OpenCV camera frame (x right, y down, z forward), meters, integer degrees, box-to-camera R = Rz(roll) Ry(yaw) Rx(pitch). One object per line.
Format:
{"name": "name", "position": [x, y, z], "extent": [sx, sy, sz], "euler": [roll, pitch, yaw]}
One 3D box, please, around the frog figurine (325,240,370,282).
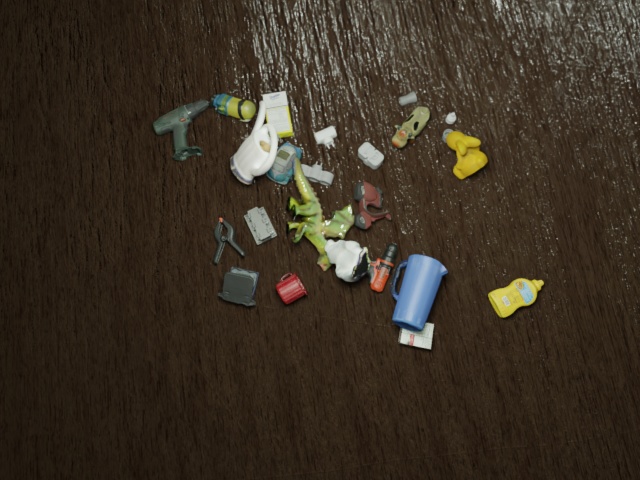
{"name": "frog figurine", "position": [0.088, 0.067, 1.778], "extent": [0.160, 0.137, 0.122], "euler": [17, 1, 37]}

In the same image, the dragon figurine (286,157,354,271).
{"name": "dragon figurine", "position": [0.006, -0.094, 1.870], "extent": [0.243, 0.413, 0.121], "euler": [5, -8, -14]}

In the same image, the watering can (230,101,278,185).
{"name": "watering can", "position": [-0.239, -0.351, 1.906], "extent": [0.103, 0.356, 0.221], "euler": [26, -55, -36]}
